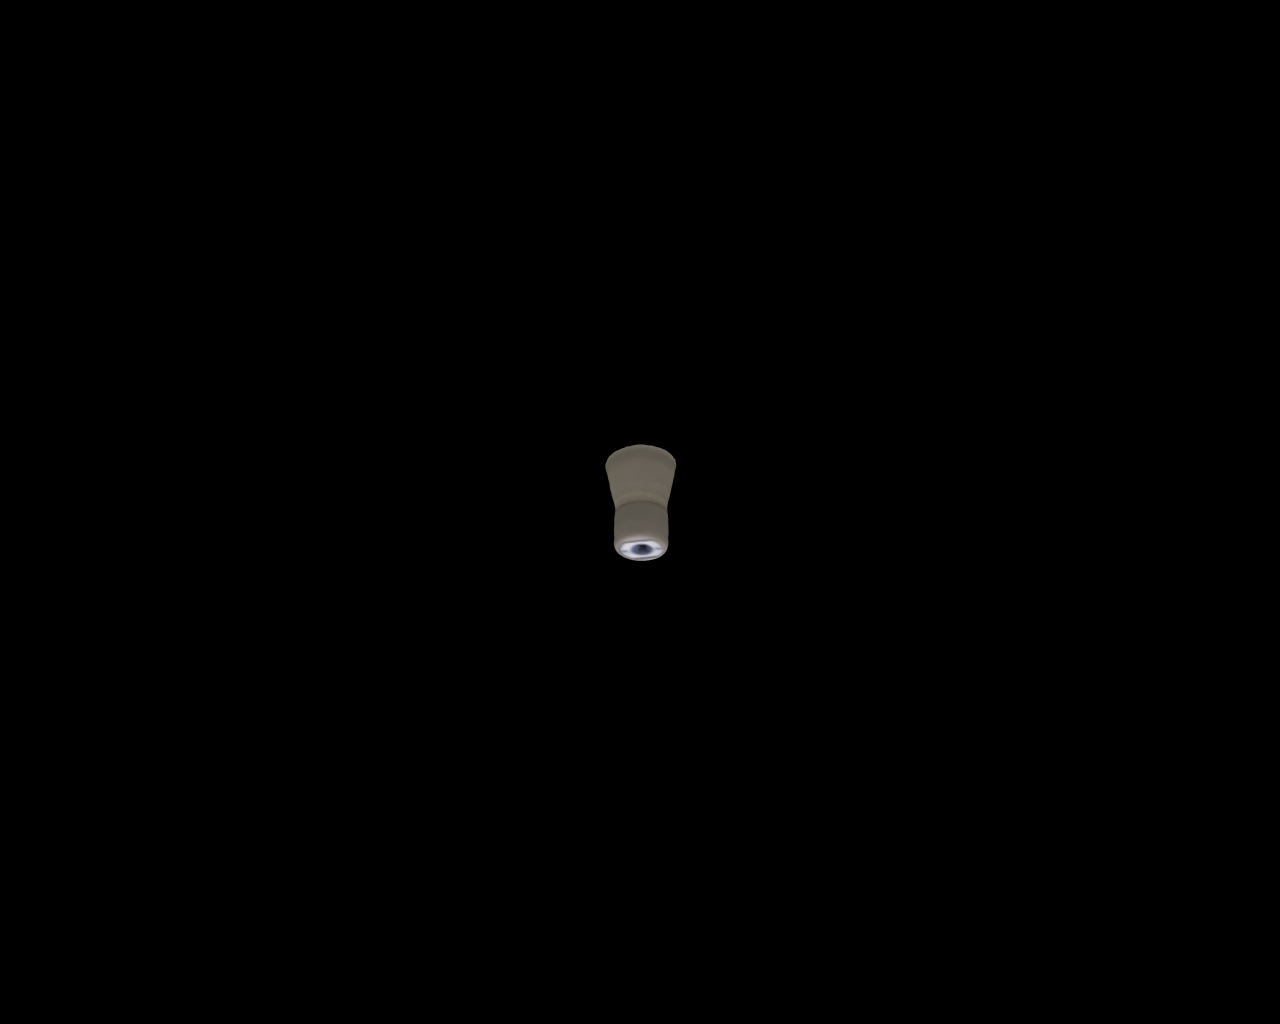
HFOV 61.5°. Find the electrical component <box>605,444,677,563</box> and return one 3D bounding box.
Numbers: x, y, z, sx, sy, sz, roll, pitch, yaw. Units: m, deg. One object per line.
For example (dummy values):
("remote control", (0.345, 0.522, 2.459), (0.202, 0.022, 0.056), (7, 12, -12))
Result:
("electrical component", (0.001, -0.003, 0.650), (0.044, 0.065, 0.044), (0, -31, 0))
